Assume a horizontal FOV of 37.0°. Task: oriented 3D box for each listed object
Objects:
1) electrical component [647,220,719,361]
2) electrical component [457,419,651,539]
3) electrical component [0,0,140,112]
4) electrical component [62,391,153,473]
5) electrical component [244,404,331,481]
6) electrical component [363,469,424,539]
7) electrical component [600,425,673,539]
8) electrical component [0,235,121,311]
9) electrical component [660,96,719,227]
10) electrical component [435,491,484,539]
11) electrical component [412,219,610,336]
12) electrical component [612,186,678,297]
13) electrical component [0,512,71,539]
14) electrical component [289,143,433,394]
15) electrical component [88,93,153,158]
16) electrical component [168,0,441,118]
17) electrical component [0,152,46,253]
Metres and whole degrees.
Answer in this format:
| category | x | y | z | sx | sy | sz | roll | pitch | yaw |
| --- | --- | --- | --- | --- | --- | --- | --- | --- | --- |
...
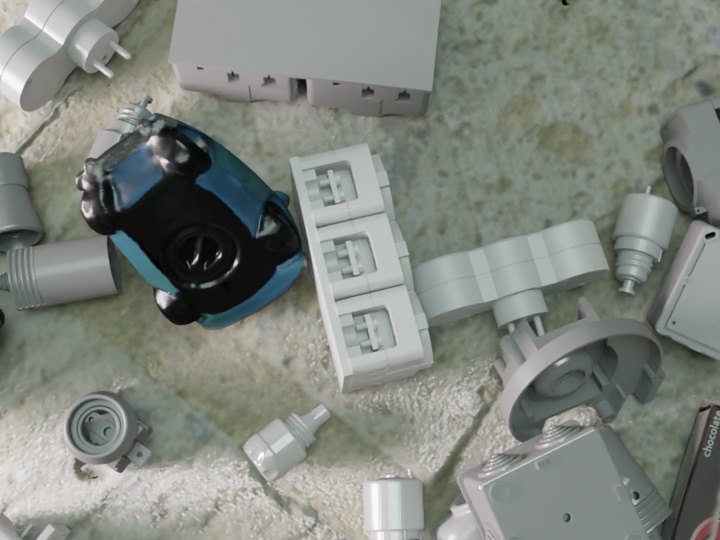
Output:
| category | x | y | z | sx | sy | sz | roll | pitch | yaw |
| --- | --- | --- | --- | --- | --- | --- | --- | --- | --- |
| electrical component | 0.248 | 0.008 | 0.745 | 0.062 | 0.061 | 0.096 | 24 | 100 | 4 |
| electrical component | 0.121 | 0.150 | 0.663 | 0.100 | 0.048 | 0.099 | -24 | 87 | -10 |
| electrical component | -0.203 | -0.170 | 0.790 | 0.074 | 0.052 | 0.138 | 37 | 78 | 7 |
| electrical component | -0.171 | 0.107 | 0.721 | 0.066 | 0.055 | 0.048 | 34 | 77 | 6 |
| electrical component | -0.047 | 0.114 | 0.734 | 0.061 | 0.035 | 0.035 | -37 | 80 | -13 |
| electrical component | 0.023 | 0.173 | 0.719 | 0.040 | 0.040 | 0.078 | -2 | 77 | -2 |
| electrical component | 0.176 | 0.150 | 0.728 | 0.043 | 0.043 | 0.081 | -34 | 80 | -9 |
| electrical component | -0.212 | 0.002 | 0.752 | 0.081 | 0.043 | 0.043 | -10 | 77 | -4 |
| electrical component | 0.258 | -0.076 | 0.783 | 0.056 | 0.050 | 0.089 | -16 | 78 | -5 |
| electrical component | 0.100 | 0.164 | 0.712 | 0.095 | 0.054 | 0.059 | -37 | 89 | -10 |
| electrical component | 0.109 | 0.019 | 0.754 | 0.138 | 0.052 | 0.073 | -15 | 77 | -5 |
| electrical component | 0.201 | -0.019 | 0.773 | 0.040 | 0.040 | 0.078 | 18 | 76 | 3 |
| electrical component | -0.233 | 0.193 | 0.705 | 0.064 | 0.042 | 0.081 | 37 | 77 | 9 |
| electrical component | 0.000 | 0.000 | 0.736 | 0.062 | 0.089 | 0.150 | -13 | 77 | -5 |
| electrical component | -0.170 | -0.091 | 0.778 | 0.040 | 0.040 | 0.078 | 19 | 76 | 3 |
| electrical component | -0.037 | -0.179 | 0.794 | 0.186 | 0.060 | 0.105 | 7 | 76 | 0 |
| electrical component | -0.252 | -0.050 | 0.766 | 0.044 | 0.044 | 0.065 | -15 | 72 | -6 |
